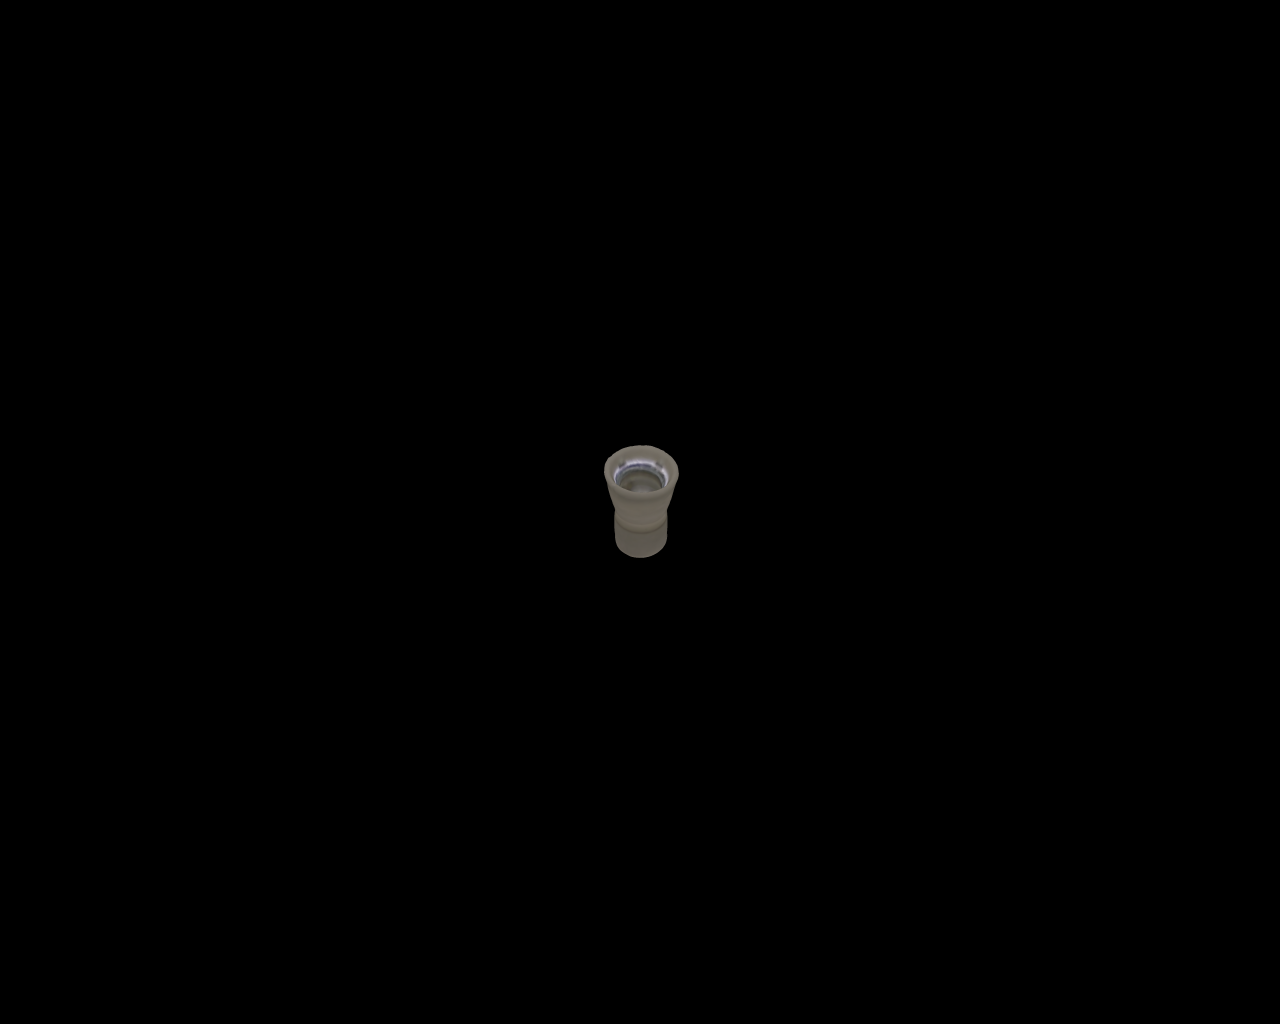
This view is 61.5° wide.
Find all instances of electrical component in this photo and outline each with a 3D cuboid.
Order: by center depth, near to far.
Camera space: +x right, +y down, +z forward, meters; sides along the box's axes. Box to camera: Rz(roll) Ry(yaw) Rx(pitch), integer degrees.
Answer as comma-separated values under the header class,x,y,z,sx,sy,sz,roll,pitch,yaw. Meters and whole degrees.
class,x,y,z,sx,sy,sz,roll,pitch,yaw
electrical component,0.001,-0.003,0.650,0.044,0.065,0.044,0,45,0
